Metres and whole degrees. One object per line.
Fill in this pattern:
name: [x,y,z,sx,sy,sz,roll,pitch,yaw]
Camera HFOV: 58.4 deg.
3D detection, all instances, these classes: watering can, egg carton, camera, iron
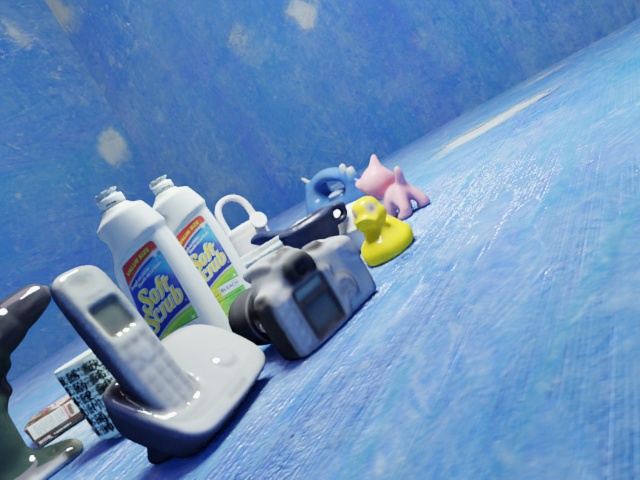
watering can: [-0.165,-0.019,1.325,0.172,0.194,0.101,-25,9,37]
egg carton: [0.040,-0.013,0.953,0.150,0.069,0.107,-24,10,43]
camera: [-0.036,0.059,0.632,0.136,0.101,0.143,-23,10,46]
iron: [0.047,-0.102,1.246,0.119,0.141,0.257,-35,8,-30]

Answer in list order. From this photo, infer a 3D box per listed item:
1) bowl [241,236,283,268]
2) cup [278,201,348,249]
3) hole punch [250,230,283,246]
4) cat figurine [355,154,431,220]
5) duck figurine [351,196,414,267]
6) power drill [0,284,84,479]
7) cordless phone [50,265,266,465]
bowl: [-0.099,0.053,1.039,0.167,0.075,0.167,-30,7,5]
cup: [0.008,0.003,0.863,0.118,0.095,0.091,-34,8,-23]
hole punch: [-0.082,0.006,1.227,0.101,0.091,0.108,-35,8,-31]
cat figurine: [0.118,-0.095,1.003,0.067,0.118,0.127,-33,8,-20]
duck figurine: [0.077,-0.021,0.782,0.077,0.086,0.105,-27,8,26]
power drill: [-0.381,0.192,0.680,0.230,0.208,0.075,-35,9,-34]
cordless phone: [-0.143,0.089,0.518,0.094,0.185,0.148,-27,8,24]
